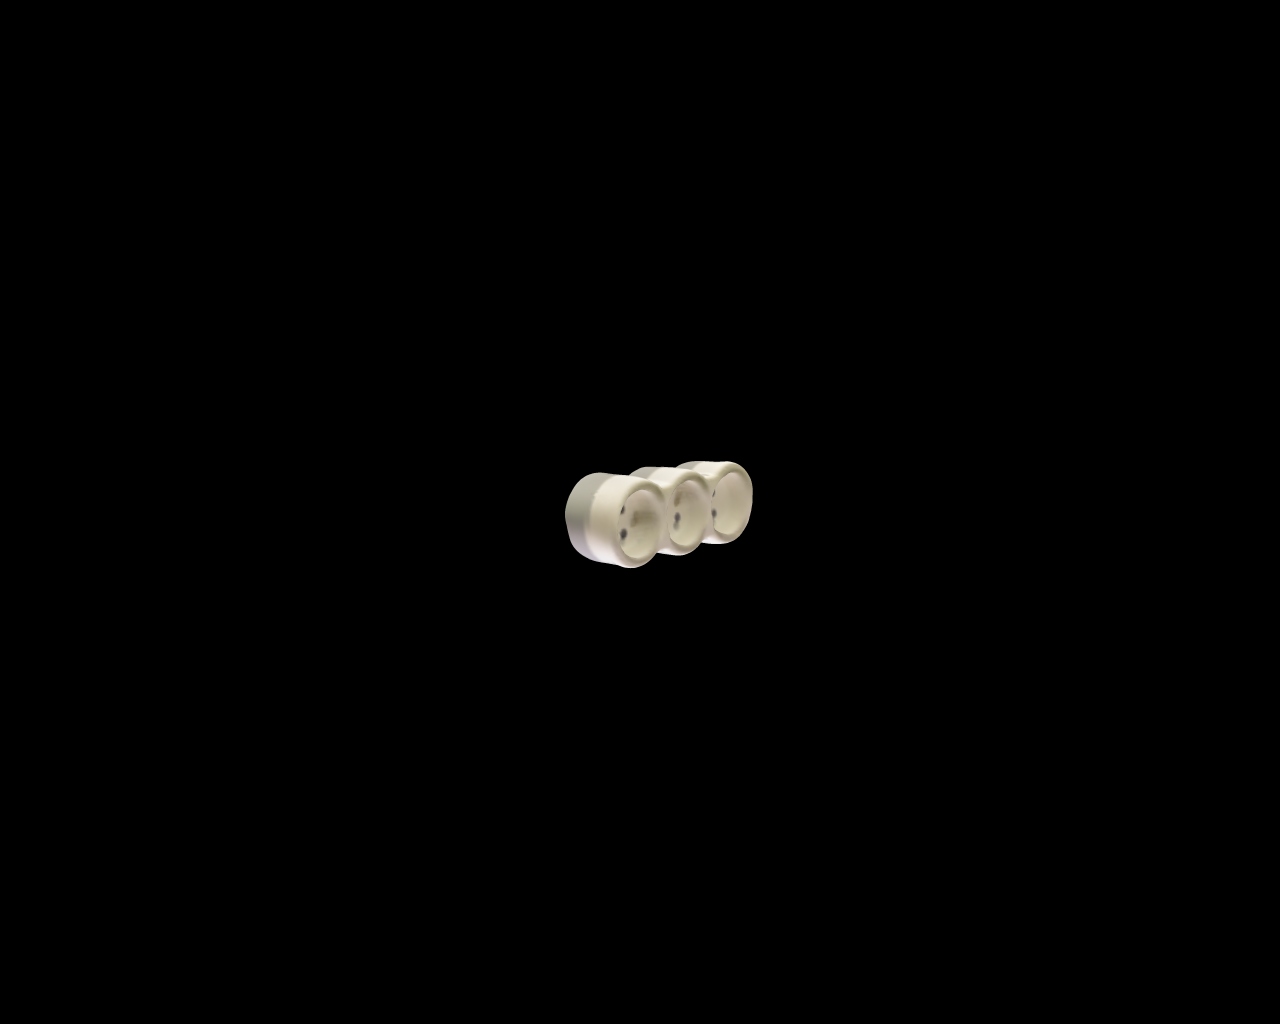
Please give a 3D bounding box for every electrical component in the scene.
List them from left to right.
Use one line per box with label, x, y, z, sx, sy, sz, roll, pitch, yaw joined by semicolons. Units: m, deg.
electrical component;0.001;-0.003;0.650;0.074;0.052;0.138;7;12;39
